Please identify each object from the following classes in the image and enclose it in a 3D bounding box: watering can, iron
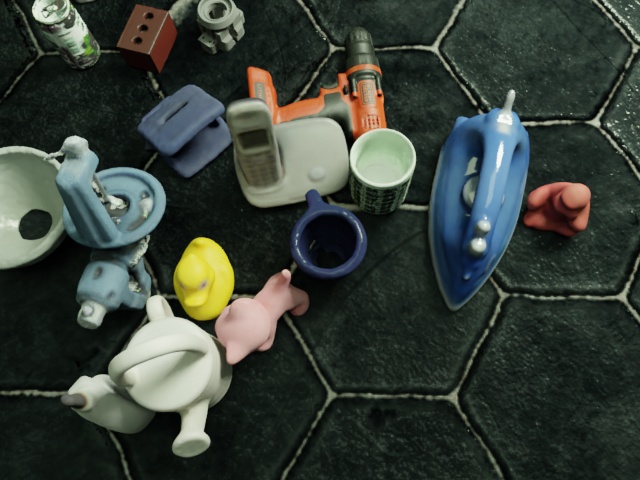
[{"bbox_3d":[-0.157,0.142,0.623,0.101,0.194,0.172,-42,76,-10],"label":"watering can"},{"bbox_3d":[0.198,-0.048,0.700,0.118,0.141,0.258,12,73,6],"label":"iron"}]

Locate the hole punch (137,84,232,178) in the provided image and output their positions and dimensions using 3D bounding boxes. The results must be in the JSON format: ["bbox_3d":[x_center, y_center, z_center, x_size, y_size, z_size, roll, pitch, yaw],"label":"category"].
[{"bbox_3d":[-0.187,-0.155,0.772,0.109,0.091,0.101,-44,76,-11],"label":"hole punch"}]

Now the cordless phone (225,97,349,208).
[{"bbox_3d":[-0.039,-0.118,0.706,0.147,0.185,0.094,-15,72,-3],"label":"cordless phone"}]

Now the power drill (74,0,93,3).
[{"bbox_3d":[-0.347,-0.444,0.808,0.229,0.208,0.075,-20,73,-4],"label":"power drill"}]

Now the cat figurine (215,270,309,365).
[{"bbox_3d":[-0.074,0.086,0.678,0.067,0.118,0.128,39,78,13],"label":"cat figurine"}]

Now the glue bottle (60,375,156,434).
[{"bbox_3d":[-0.239,0.177,0.626,0.078,0.173,0.037,36,77,12],"label":"glue bottle"}]

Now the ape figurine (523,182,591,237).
[{"bbox_3d":[0.308,-0.045,0.721,0.076,0.092,0.077,-33,74,-8],"label":"ape figurine"}]

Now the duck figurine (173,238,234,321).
[{"bbox_3d":[-0.151,0.042,0.711,0.077,0.086,0.104,-3,72,1],"label":"duck figurine"}]

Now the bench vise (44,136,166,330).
[{"bbox_3d":[-0.240,-0.011,0.661,0.121,0.220,0.207,-11,72,-1],"label":"bench vise"}]

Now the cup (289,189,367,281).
[{"bbox_3d":[0.007,0.003,0.714,0.091,0.095,0.117,-18,73,-4],"label":"cup"}]

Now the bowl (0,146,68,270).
[{"bbox_3d":[-0.391,-0.033,0.749,0.167,0.075,0.167,0,72,2],"label":"bowl"}]
